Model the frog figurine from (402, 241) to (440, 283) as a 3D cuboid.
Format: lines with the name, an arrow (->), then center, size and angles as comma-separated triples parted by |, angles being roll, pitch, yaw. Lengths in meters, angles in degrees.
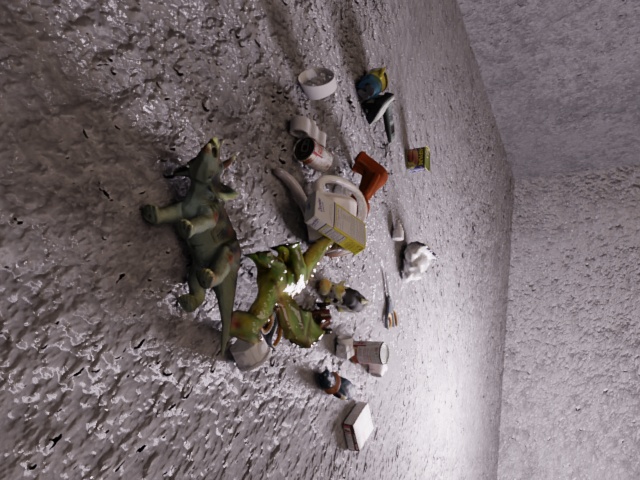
frog figurine -> 0.355, 0.089, 1.948 | 0.160, 0.124, 0.135 | -50, 147, -3

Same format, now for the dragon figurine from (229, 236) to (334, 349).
dragon figurine -> -0.057, 0.122, 1.162 | 0.413, 0.121, 0.244 | -12, 84, -49

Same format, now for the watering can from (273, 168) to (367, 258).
watering can -> 0.004, -0.070, 1.383 | 0.347, 0.103, 0.226 | 9, 80, -42
